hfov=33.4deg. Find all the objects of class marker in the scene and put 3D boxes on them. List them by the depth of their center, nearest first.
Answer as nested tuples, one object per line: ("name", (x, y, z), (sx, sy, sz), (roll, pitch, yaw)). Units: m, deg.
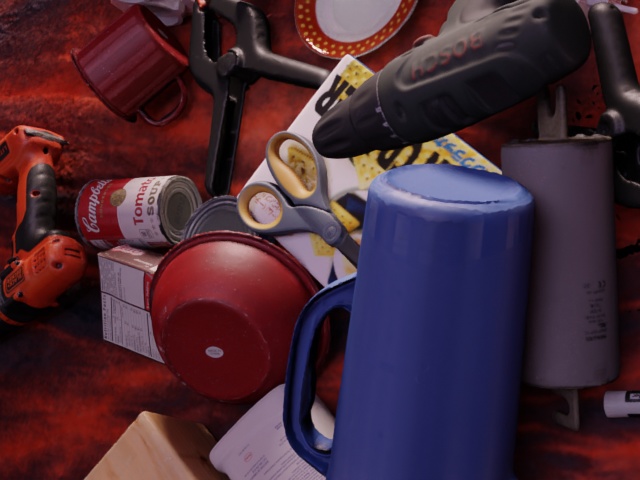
("marker", (0.256, 0.111, 0.727), (0.121, 0.020, 0.020), (-6, 72, 30))

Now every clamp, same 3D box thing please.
("clamp", (0.210, -0.074, 0.766), (0.120, 0.039, 0.171), (111, 150, -48))
("clamp", (-0.066, -0.162, 0.995), (0.165, 0.036, 0.210), (-34, 58, 27))

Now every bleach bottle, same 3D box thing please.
("bleach bottle", (0.021, 0.232, 0.810), (0.103, 0.068, 0.251), (-46, 60, 13))

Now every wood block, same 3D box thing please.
("wood block", (-0.090, 0.245, 0.855), (0.090, 0.090, 0.206), (-50, 56, 8))

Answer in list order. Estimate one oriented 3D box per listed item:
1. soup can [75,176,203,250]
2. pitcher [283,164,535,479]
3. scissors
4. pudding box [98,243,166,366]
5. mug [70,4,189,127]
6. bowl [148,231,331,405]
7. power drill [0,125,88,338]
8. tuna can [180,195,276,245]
("soup can", (-0.169, -0.025, 1.001), (0.102, 0.068, 0.068), (-1, 75, 31))
("pitcher", (0.067, 0.075, 0.726), (0.145, 0.149, 0.243), (-136, 46, -62))
("scissors", (-0.006, 0.001, 0.844), (0.096, 0.016, 0.202), (-38, 59, 21))
("pudding box", (-0.148, 0.060, 0.958), (0.114, 0.039, 0.090), (17, 117, 36))
("mug", (-0.175, -0.166, 1.043), (0.081, 0.093, 0.117), (-38, 87, 11))
("bowl", (-0.075, 0.076, 0.866), (0.162, 0.055, 0.162), (7, 116, 15))
("power drill", (-0.303, -0.005, 1.075), (0.185, 0.057, 0.188), (-32, 59, 35))
("tuna can", (-0.082, 0.005, 0.959), (0.086, 0.033, 0.086), (-10, 70, 29))
